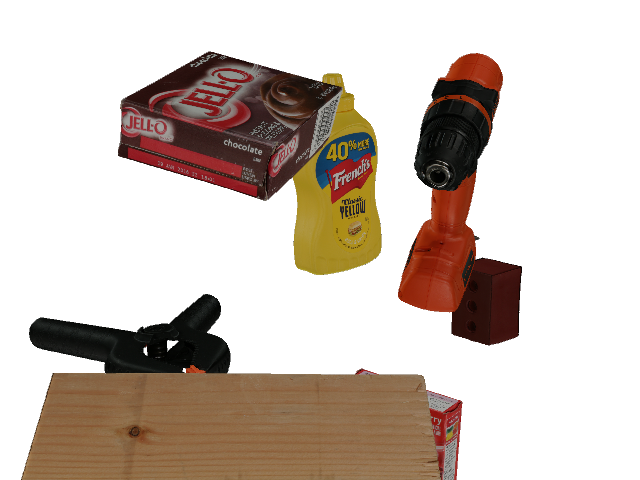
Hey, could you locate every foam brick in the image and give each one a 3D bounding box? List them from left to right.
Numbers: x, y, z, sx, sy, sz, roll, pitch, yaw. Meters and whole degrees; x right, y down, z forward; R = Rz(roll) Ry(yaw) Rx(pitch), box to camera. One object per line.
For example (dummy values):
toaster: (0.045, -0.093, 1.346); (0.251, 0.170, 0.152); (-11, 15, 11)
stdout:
foam brick: (0.172, 0.063, 1.108); (0.051, 0.078, 0.053); (-14, 19, -42)

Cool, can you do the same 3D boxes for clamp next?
clamp: (-0.120, 0.083, 0.839); (0.164, 0.036, 0.210); (-11, 16, -30)

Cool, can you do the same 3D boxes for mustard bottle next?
mustard bottle: (0.015, -0.068, 1.051); (0.096, 0.192, 0.058); (-16, 22, -36)

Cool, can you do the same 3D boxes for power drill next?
power drill: (0.103, -0.037, 0.858); (0.057, 0.188, 0.184); (14, 36, 12)

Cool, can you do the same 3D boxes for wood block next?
wood block: (-0.045, 0.132, 0.578); (0.206, 0.090, 0.091); (1, 33, -1)

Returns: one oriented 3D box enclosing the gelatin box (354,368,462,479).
gelatin box: (0.056, 0.141, 0.770); (0.089, 0.073, 0.030); (14, 21, 33)

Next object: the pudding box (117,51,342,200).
pudding box: (-0.048, -0.068, 0.602); (0.090, 0.039, 0.113); (18, 26, 13)
